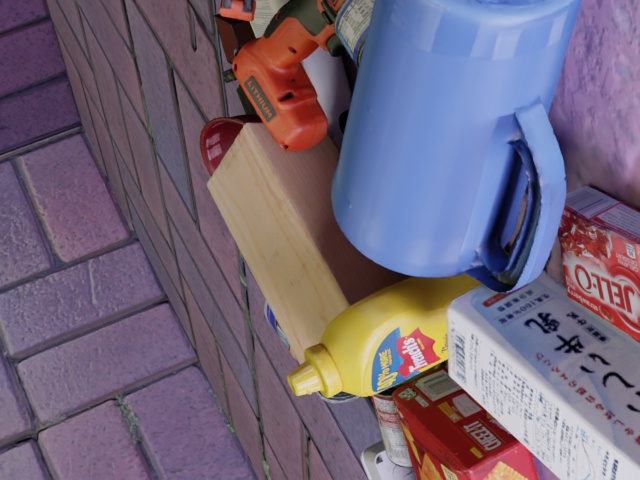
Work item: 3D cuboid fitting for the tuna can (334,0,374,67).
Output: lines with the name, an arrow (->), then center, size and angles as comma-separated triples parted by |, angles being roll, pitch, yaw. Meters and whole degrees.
tuna can -> 0.054, -0.153, 0.734 | 0.034, 0.086, 0.086 | 60, 164, 19

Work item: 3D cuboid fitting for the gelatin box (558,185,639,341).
gelatin box -> 0.180, 0.015, 0.646 | 0.089, 0.030, 0.073 | 42, 151, 60

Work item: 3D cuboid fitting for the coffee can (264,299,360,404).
coffee can -> 0.008, 0.108, 1.256 | 0.140, 0.102, 0.103 | 52, 159, 45

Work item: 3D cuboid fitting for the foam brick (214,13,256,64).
foam brick -> -0.056, -0.208, 1.065 | 0.053, 0.078, 0.051 | 39, 148, 58

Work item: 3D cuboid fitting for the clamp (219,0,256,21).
clamp -> -0.057, -0.280, 0.889 | 0.165, 0.036, 0.210 | 151, 127, -80

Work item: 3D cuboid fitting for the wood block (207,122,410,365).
wood block -> -0.006, 0.002, 0.935 | 0.090, 0.090, 0.206 | -52, 56, 39

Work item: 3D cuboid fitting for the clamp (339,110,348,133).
clamp -> 0.075, -0.047, 0.919 | 0.171, 0.039, 0.120 | 64, 165, 0

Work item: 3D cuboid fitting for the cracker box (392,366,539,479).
cracker box -> 0.151, 0.251, 1.022 | 0.164, 0.072, 0.213 | 39, 150, 62

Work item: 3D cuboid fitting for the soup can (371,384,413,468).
soup can -> 0.092, 0.184, 1.140 | 0.069, 0.068, 0.102 | 44, 153, 58

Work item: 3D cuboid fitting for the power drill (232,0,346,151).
power drill -> 0.009, -0.150, 0.866 | 0.184, 0.057, 0.188 | 61, 143, 12

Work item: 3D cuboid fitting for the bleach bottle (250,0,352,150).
bleach bottle -> -0.013, -0.160, 1.014 | 0.103, 0.068, 0.251 | 32, 144, 60

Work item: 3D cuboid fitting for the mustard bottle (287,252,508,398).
mustard bottle -> 0.063, 0.072, 0.827 | 0.058, 0.191, 0.096 | 56, 163, 34

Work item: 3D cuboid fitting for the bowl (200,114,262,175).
bowl -> -0.061, -0.089, 1.233 | 0.162, 0.055, 0.162 | 29, 146, 22

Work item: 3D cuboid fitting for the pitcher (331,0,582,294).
pitcher -> 0.088, -0.084, 0.654 | 0.243, 0.149, 0.145 | 97, -172, -57
